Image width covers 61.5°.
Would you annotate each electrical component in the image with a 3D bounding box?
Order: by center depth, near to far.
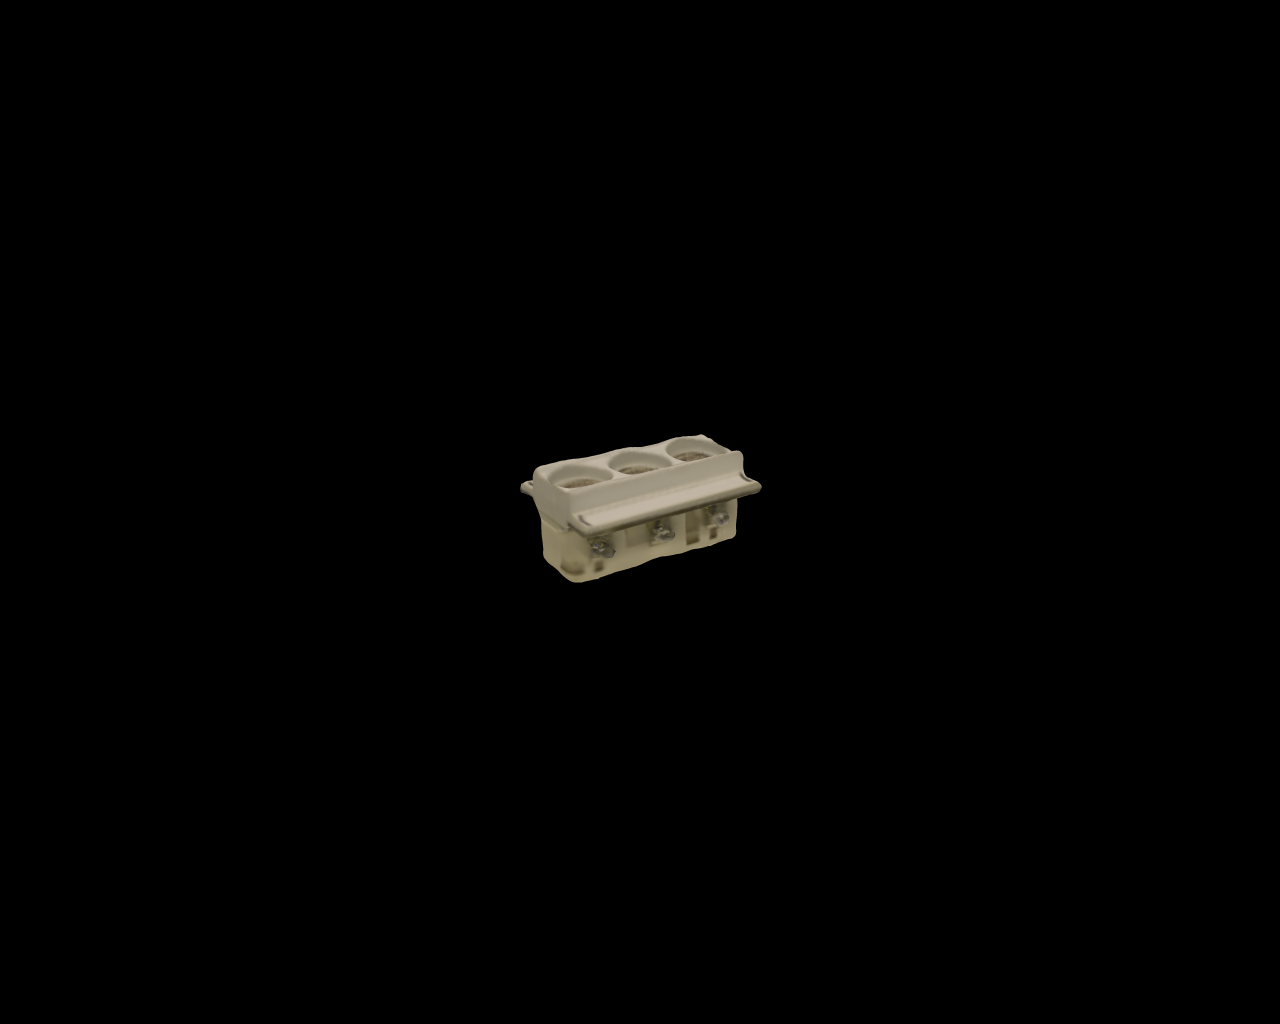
[{"bbox_3d":[0.001,-0.003,0.650,0.121,0.063,0.079,-14,27,-29],"label":"electrical component"}]
